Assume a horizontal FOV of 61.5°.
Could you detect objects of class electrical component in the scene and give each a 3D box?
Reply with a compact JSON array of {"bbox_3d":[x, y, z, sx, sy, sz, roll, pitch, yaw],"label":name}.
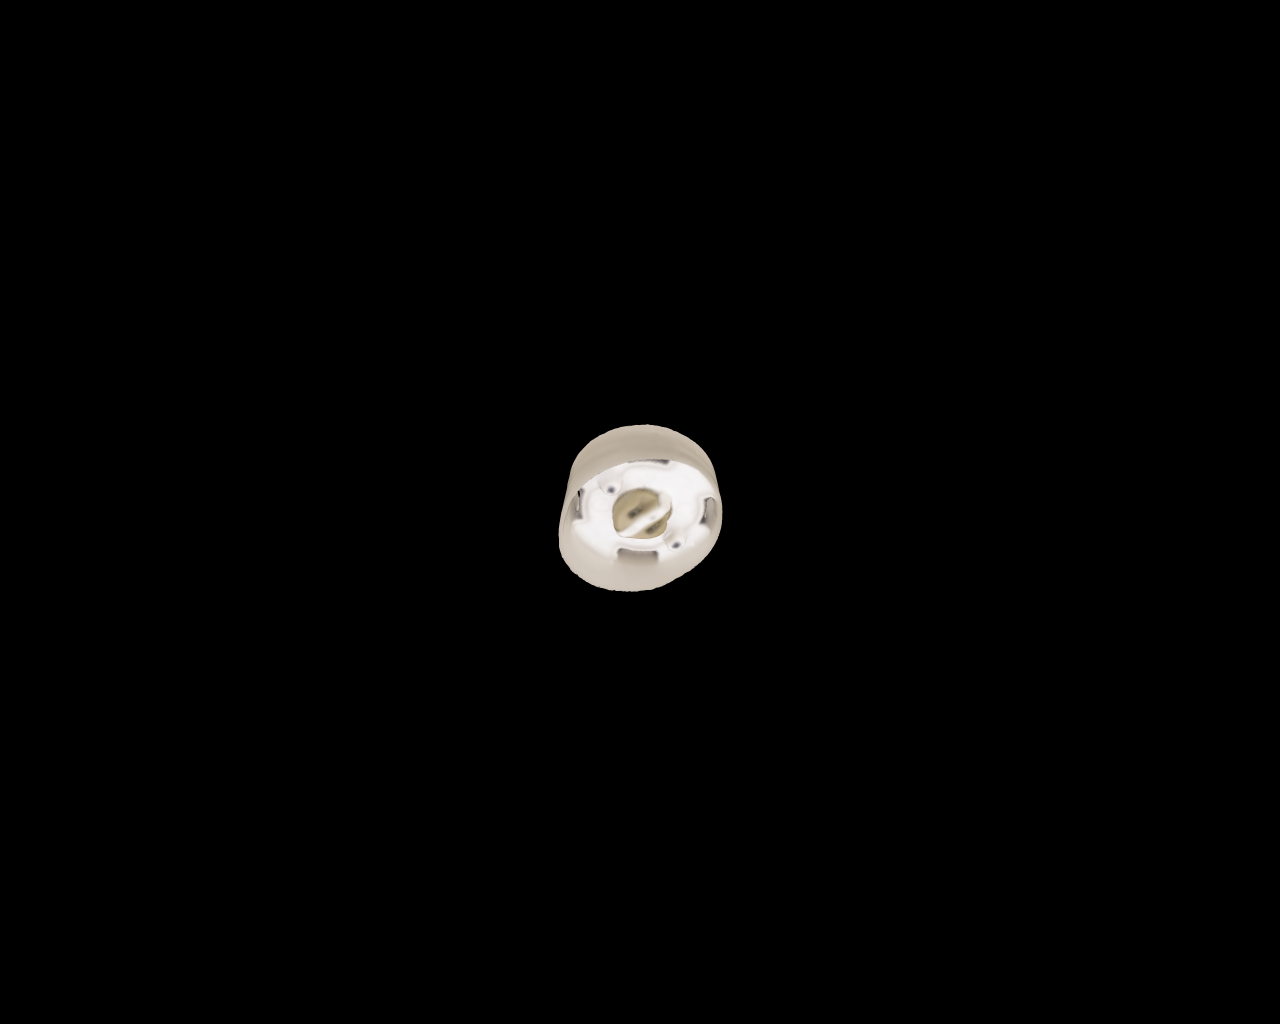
[{"bbox_3d":[0.001,-0.003,0.650,0.099,0.099,0.064,0,44,0],"label":"electrical component"}]
